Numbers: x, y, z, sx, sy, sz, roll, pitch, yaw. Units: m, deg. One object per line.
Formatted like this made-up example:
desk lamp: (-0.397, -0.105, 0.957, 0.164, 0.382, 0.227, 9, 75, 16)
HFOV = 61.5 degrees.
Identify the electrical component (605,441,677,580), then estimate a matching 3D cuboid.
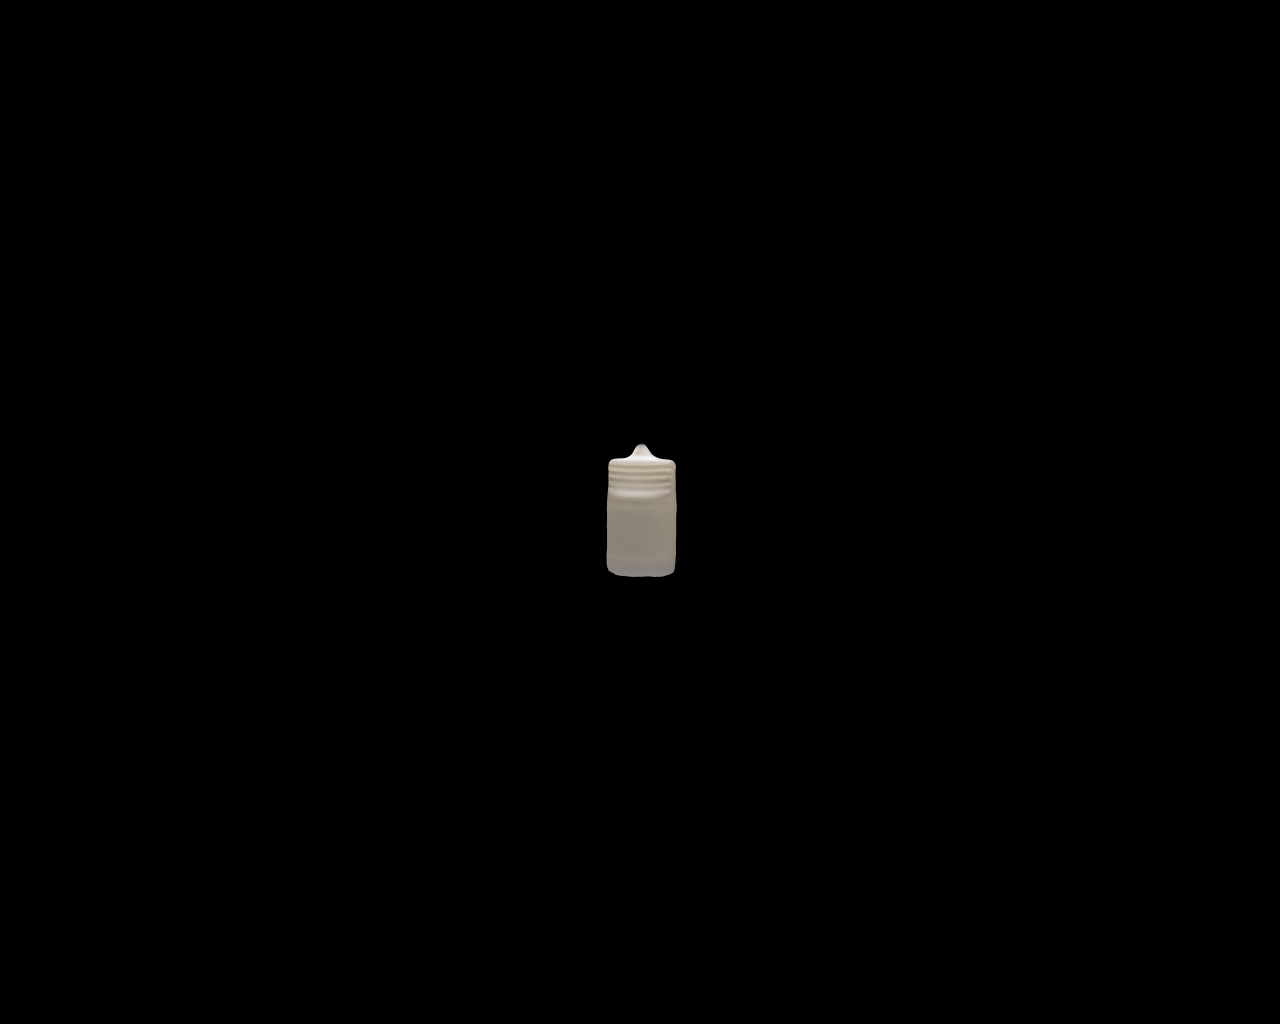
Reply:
electrical component: (0.001, -0.003, 0.650, 0.043, 0.080, 0.043, 0, 7, 0)
